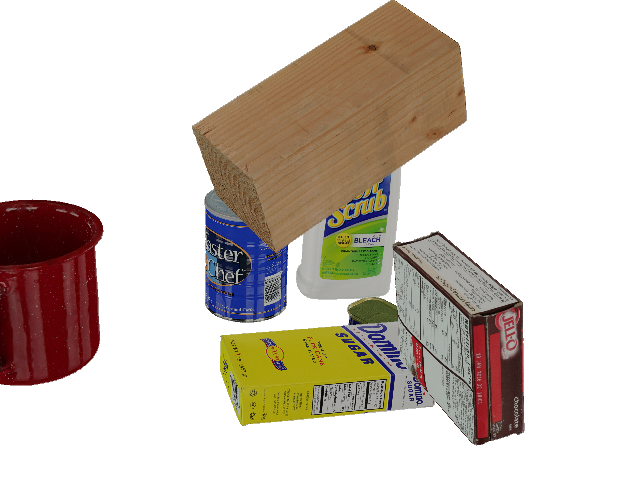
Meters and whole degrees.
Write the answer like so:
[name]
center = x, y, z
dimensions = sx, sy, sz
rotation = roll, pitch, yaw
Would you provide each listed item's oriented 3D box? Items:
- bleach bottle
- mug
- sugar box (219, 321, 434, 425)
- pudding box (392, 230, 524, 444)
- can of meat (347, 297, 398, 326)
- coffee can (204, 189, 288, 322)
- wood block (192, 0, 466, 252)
[bleach bottle]
center = 0.030, -0.065, 1.079
dimensions = 0.102, 0.251, 0.068
rotation = -1, 25, -8
[mug]
center = -0.174, 0.036, 0.615
dimensions = 0.093, 0.081, 0.117
rotation = 4, 26, 5
[sugar box]
center = 0.005, 0.115, 0.945
dimensions = 0.176, 0.048, 0.093
rotation = -6, 27, -15
[pudding box]
center = 0.084, 0.057, 0.656
dimensions = 0.039, 0.090, 0.114
rotation = -13, 26, -18
[can of meat]
center = 0.076, 0.125, 1.218
dimensions = 0.102, 0.084, 0.057
rotation = 26, 32, 36
[coffee can]
center = -0.089, 0.014, 1.295
dimensions = 0.103, 0.140, 0.103
rotation = 2, 26, -1
[wood block]
center = 0.012, -0.096, 0.875
dimensions = 0.206, 0.090, 0.091
rotation = -35, 53, -16
